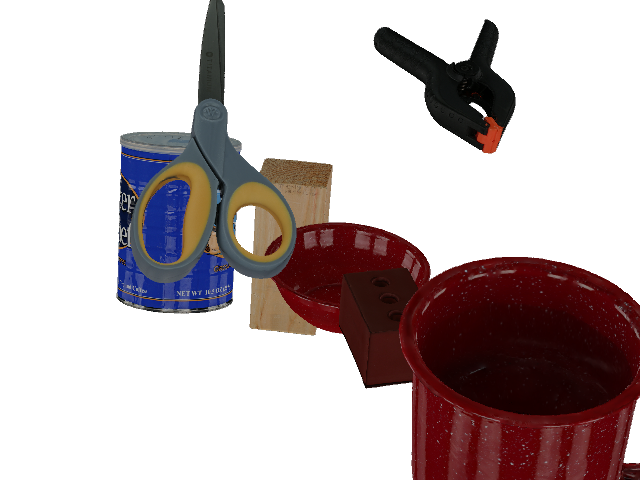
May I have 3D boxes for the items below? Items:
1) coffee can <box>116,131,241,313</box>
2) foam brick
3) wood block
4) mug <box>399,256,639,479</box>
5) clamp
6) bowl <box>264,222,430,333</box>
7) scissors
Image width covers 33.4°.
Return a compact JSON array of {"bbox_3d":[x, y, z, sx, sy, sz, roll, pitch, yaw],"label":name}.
[{"bbox_3d":[-0.123,-0.018,0.919,0.103,0.140,0.103,4,12,-1],"label":"coffee can"},{"bbox_3d":[0.049,0.063,0.785,0.053,0.051,0.078,-6,33,-13],"label":"foam brick"},{"bbox_3d":[-0.039,0.007,1.384,0.090,0.206,0.090,6,24,3],"label":"wood block"},{"bbox_3d":[0.088,0.067,0.406,0.117,0.081,0.093,6,36,11],"label":"mug"},{"bbox_3d":[0.114,-0.143,0.951,0.120,0.039,0.171,-5,44,-3],"label":"clamp"},{"bbox_3d":[0.025,0.043,1.043,0.162,0.055,0.162,3,30,-2],"label":"bowl"},{"bbox_3d":[-0.045,-0.057,0.600,0.096,0.201,0.016,19,-34,-2],"label":"scissors"}]
